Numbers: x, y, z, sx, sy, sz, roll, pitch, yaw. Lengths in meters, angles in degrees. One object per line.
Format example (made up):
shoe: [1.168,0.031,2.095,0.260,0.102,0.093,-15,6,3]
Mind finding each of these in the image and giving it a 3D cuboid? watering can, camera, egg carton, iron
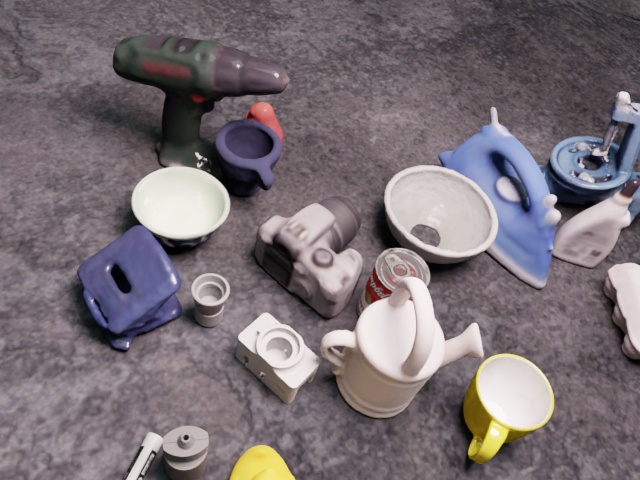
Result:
watering can: [0.092,0.112,0.632,0.173,0.194,0.100,-14,58,-23]
camera: [0.007,0.003,0.752,0.143,0.101,0.137,39,54,16]
egg carton: [0.470,0.103,0.813,0.107,0.069,0.150,7,53,-9]
iron: [0.288,-0.068,0.850,0.119,0.141,0.258,-14,58,-23]

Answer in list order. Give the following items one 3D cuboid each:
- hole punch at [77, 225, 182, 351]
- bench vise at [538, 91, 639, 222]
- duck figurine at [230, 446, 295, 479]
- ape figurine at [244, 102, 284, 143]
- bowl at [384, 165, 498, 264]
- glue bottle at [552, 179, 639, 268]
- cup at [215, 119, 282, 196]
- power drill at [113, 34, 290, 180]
hole punch: [-0.221,0.054,0.663,0.101,0.091,0.108,-27,64,-29]
bench vise: [0.462,-0.130,0.889,0.207,0.220,0.121,4,53,-11]
duck figurine: [-0.053,0.250,0.561,0.078,0.086,0.104,0,54,-14]
ape figurine: [-0.090,-0.170,0.864,0.076,0.092,0.078,17,52,-1]
bowl: [0.165,-0.025,0.829,0.167,0.075,0.167,7,53,-9]
glue bottle: [0.408,-0.027,0.828,0.078,0.173,0.037,19,52,1]
cup: [-0.098,-0.098,0.805,0.092,0.095,0.117,-18,60,-25]
power drill: [-0.162,-0.182,0.780,0.229,0.208,0.075,18,52,0]
